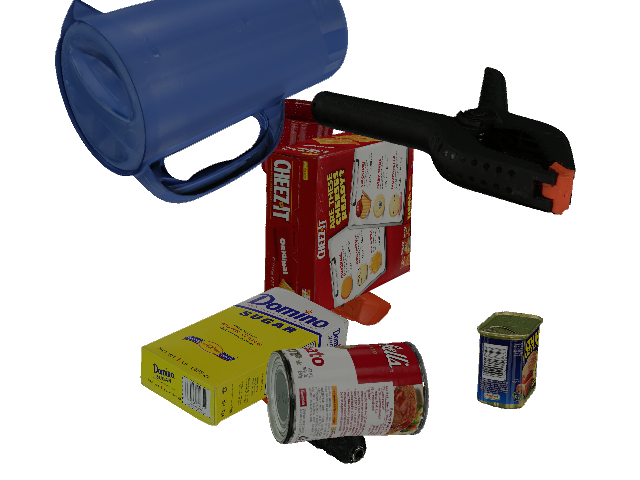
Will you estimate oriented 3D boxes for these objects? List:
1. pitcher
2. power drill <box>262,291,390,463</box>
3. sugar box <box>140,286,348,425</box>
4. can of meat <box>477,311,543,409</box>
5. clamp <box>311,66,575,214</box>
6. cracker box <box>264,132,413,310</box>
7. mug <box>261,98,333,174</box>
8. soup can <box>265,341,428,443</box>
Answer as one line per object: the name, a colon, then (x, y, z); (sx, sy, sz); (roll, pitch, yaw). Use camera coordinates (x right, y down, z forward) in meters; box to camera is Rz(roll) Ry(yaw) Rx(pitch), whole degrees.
pitcher: (-0.091, -0.148, 0.926); (0.242, 0.149, 0.145); (-27, 45, -33)
power drill: (0.013, 0.144, 1.242); (0.057, 0.188, 0.185); (15, 10, -44)
sugar box: (-0.065, 0.098, 0.958); (0.093, 0.048, 0.175); (24, 33, 33)
can of meat: (0.208, 0.132, 1.180); (0.058, 0.084, 0.102); (6, 11, 23)
clamp: (0.096, -0.072, 0.741); (0.164, 0.036, 0.210); (-9, 30, -17)
cracker box: (0.023, -0.027, 1.131); (0.072, 0.164, 0.213); (9, 16, 30)
mug: (-0.023, -0.124, 1.310); (0.093, 0.081, 0.117); (17, 25, 20)
soup can: (0.017, 0.109, 0.766); (0.102, 0.068, 0.069); (-2, 0, -17)
